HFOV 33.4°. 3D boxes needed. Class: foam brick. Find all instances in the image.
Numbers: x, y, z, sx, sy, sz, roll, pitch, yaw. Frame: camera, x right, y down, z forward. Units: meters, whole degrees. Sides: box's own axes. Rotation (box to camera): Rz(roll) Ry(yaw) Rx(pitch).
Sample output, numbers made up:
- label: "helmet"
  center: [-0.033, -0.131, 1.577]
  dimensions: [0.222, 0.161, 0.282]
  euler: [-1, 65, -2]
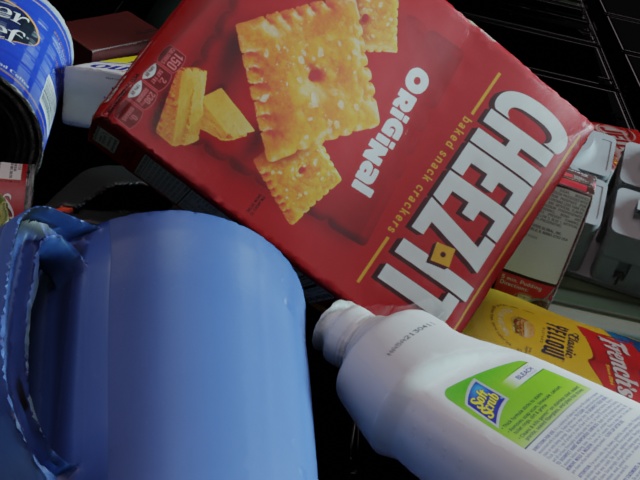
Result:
- label: "foam brick"
  center: [-0.167, -0.142, 0.838]
  dimensions: [0.053, 0.051, 0.078]
  euler: [35, 37, 29]

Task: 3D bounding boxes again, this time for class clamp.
- label: "clamp"
  center: [-0.096, -0.027, 0.694]
  dimensions: [0.209, 0.036, 0.165]
  euler: [-8, 36, -41]

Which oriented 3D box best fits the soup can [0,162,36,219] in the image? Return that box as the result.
- label: "soup can"
  center: [-0.214, -0.014, 0.600]
  dimensions: [0.102, 0.068, 0.068]
  euler: [5, 33, -14]

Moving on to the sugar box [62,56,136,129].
- label: "sugar box"
  center: [-0.101, -0.108, 0.770]
  dimensions: [0.093, 0.048, 0.176]
  euler: [10, 14, 14]

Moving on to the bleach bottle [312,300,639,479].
- label: "bleach bottle"
  center: [0.105, 0.094, 0.456]
  dimensions: [0.251, 0.068, 0.102]
  euler: [31, 33, 29]

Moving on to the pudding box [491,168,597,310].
- label: "pudding box"
  center: [0.110, 0.000, 0.662]
  dimensions: [0.090, 0.114, 0.039]
  euler: [20, 25, 8]

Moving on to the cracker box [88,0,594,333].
- label: "cracker box"
  center: [0.013, -0.058, 0.561]
  dimensions: [0.213, 0.164, 0.072]
  euler: [37, -13, -8]

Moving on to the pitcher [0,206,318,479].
- label: "pitcher"
  center: [-0.066, 0.101, 0.414]
  dimensions: [0.149, 0.145, 0.243]
  euler: [5, 35, -12]

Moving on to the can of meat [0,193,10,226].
- label: "can of meat"
  center: [-0.208, 0.018, 0.537]
  dimensions: [0.102, 0.084, 0.057]
  euler: [-1, 35, -23]

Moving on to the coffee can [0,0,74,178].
- label: "coffee can"
  center: [-0.222, -0.099, 0.699]
  dimensions: [0.102, 0.103, 0.140]
  euler: [8, 32, -9]

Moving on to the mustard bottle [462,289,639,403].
- label: "mustard bottle"
  center: [0.157, 0.087, 0.597]
  dimensions: [0.192, 0.058, 0.096]
  euler: [19, 30, 8]

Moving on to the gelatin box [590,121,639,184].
- label: "gelatin box"
  center: [0.244, -0.070, 0.906]
  dimensions: [0.073, 0.030, 0.089]
  euler: [10, 32, -7]
